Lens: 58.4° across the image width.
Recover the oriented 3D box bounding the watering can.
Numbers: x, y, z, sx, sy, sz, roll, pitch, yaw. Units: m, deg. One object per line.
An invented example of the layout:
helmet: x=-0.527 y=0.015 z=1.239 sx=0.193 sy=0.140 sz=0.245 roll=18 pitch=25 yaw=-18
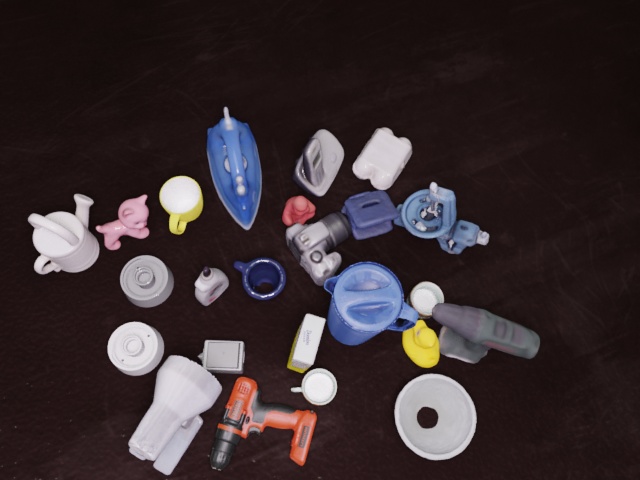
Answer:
watering can: x=-0.528 y=-0.014 z=1.174 sx=0.101 sy=0.194 sz=0.173 roll=6 pitch=71 yaw=-3

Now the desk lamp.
desk lamp: x=-0.275 y=0.330 z=1.069 sx=0.118 sy=0.213 sz=0.203 roll=29 pitch=71 yaw=5

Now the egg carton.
egg carton: x=0.151 y=-0.194 z=1.366 sx=0.107 sy=0.069 sz=0.150 roll=30 pitch=71 yaw=5

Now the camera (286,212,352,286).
camera: x=0.012 y=0.005 z=1.268 sx=0.137 sy=0.101 sz=0.143 roll=-33 pitch=77 yaw=-15

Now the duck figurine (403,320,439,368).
duck figurine: x=0.223 y=0.218 z=1.222 sx=0.077 sy=0.086 sz=0.104 roll=-19 pitch=74 yaw=-11

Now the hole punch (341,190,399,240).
hole punch: x=0.113 y=-0.065 z=1.307 sx=0.109 sy=0.091 sz=0.101 roll=-17 pitch=73 yaw=-11

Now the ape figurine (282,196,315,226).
ape figurine: x=-0.048 y=-0.070 z=1.293 sx=0.078 sy=0.092 sz=0.076 roll=-7 pitch=72 yaw=-7

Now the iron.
iron: x=-0.187 y=-0.164 z=1.286 sx=0.119 sy=0.141 sz=0.258 roll=-12 pitch=72 yaw=-9

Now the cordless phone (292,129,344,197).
cordless phone: x=0.000 y=-0.196 z=1.291 sx=0.094 sy=0.185 sz=0.148 roll=23 pitch=71 yaw=3

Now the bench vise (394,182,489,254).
bench vise: x=0.278 y=-0.060 z=1.252 sx=0.207 sy=0.220 sz=0.121 roll=7 pitch=70 yaw=-3

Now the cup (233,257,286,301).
cup: x=-0.132 y=0.087 z=1.229 sx=0.117 sy=0.095 sz=0.092 roll=26 pitch=71 yaw=4

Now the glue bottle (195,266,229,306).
glue bottle: x=-0.227 y=0.085 z=1.179 sx=0.037 sy=0.173 sz=0.078 roll=39 pitch=72 yaw=9

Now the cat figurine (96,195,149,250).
cat figurine: x=-0.420 y=-0.043 z=1.235 sx=0.128 sy=0.118 sz=0.067 roll=-26 pitch=75 yaw=-13

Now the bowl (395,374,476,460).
bowl: x=0.229 y=0.364 z=1.179 sx=0.167 sy=0.075 sz=0.167 roll=2 pitch=71 yaw=-5

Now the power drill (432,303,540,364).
power drill: x=0.316 y=0.194 z=1.174 sx=0.229 sy=0.208 sz=0.076 roll=15 pitch=70 yaw=0
